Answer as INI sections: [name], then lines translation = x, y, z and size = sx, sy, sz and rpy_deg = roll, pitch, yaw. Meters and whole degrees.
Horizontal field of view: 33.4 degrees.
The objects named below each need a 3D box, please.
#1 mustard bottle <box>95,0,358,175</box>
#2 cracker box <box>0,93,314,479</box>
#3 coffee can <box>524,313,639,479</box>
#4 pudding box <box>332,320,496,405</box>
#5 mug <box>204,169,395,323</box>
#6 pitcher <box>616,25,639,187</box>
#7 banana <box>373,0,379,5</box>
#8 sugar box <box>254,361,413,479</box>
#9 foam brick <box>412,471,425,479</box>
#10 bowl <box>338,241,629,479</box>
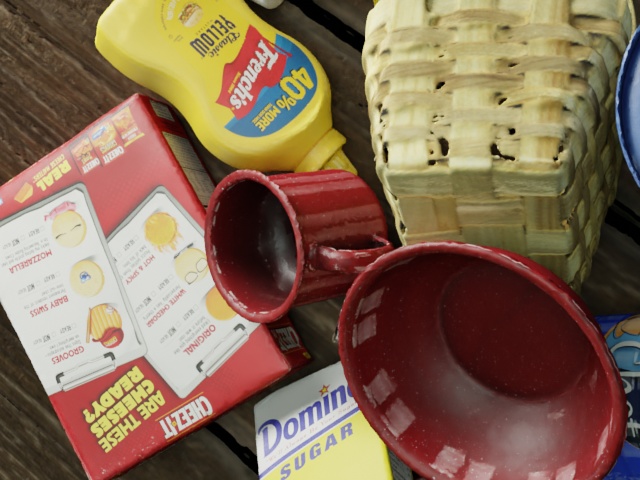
[mustard bottle]
translation = -0.051, -0.103, 0.714
size = 0.191, 0.058, 0.096
rpy_deg = 43, 67, -1
[cracker box]
translation = -0.128, 0.034, 0.739
size = 0.164, 0.072, 0.214
rpy_deg = -32, 81, 14
[coffee can]
translation = 0.201, 0.090, 0.601
size = 0.141, 0.102, 0.103
rpy_deg = -8, 86, 40
[pudding box]
translation = 0.072, 0.068, 0.670
size = 0.113, 0.090, 0.039
rpy_deg = 20, 93, 15
[mug]
translation = -0.004, 0.001, 0.654
size = 0.117, 0.081, 0.093
rpy_deg = 11, 105, 46
[pitcher]
translation = 0.225, -0.045, 0.551
size = 0.145, 0.242, 0.149
rpy_deg = 18, 93, 15
[banana]
translation = 0.026, -0.229, 0.723
size = 0.070, 0.037, 0.198
rpy_deg = -42, 73, 41
[sugar box]
translation = 0.011, 0.159, 0.655
size = 0.093, 0.048, 0.176
rpy_deg = -28, 43, 16
[foam brick]
translation = 0.081, 0.184, 0.684
size = 0.053, 0.051, 0.078
rpy_deg = -23, 83, 13
[bowl]
translation = 0.091, 0.063, 0.569
size = 0.162, 0.055, 0.162
rpy_deg = 17, 124, 27
